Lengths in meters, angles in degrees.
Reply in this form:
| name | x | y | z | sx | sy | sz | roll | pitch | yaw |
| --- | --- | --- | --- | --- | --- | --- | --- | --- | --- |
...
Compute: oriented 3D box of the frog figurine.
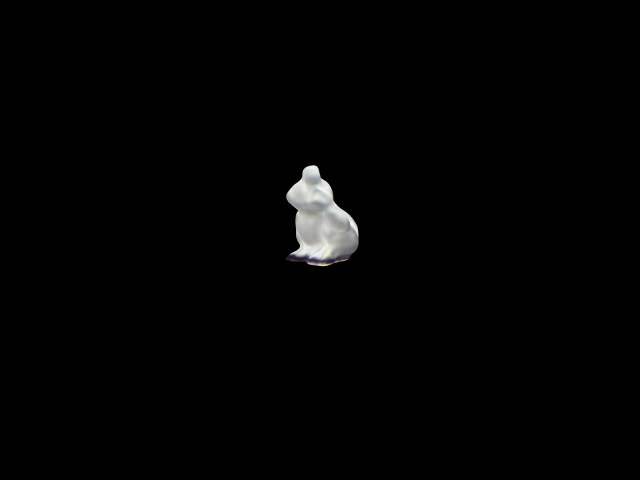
| name | x | y | z | sx | sy | sz | roll | pitch | yaw |
| --- | --- | --- | --- | --- | --- | --- | --- | --- | --- |
| frog figurine | 0.003 | -0.043 | 0.850 | 0.123 | 0.159 | 0.138 | -1 | 5 | -15 |
